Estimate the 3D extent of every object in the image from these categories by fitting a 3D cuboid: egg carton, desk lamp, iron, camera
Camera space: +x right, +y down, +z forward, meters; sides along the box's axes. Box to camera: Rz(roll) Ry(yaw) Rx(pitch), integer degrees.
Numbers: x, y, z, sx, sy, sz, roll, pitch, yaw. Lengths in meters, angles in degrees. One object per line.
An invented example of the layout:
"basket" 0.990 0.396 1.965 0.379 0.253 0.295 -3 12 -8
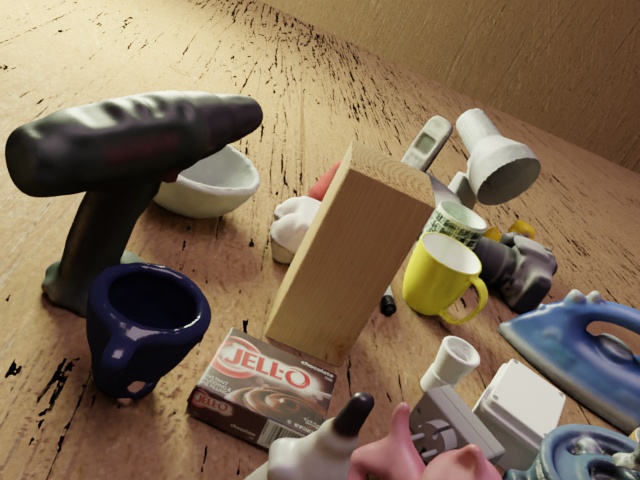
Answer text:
"egg carton" 0.007 0.003 0.752 0.150 0.069 0.107 21 27 -12
"desk lamp" 0.273 -0.119 1.052 0.118 0.213 0.202 6 33 -35
"iron" 0.388 0.143 0.768 0.258 0.141 0.119 33 27 12
"camera" 0.303 0.031 0.937 0.137 0.101 0.143 24 27 -6

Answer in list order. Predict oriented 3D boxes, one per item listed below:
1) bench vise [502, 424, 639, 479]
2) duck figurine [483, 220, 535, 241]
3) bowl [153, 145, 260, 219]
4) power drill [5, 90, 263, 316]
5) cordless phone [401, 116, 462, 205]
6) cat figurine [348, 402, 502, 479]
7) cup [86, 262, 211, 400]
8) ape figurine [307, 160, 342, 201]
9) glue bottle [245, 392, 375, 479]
"bench vise" 0.287 0.199 0.488 0.208 0.219 0.121 18 28 -18
"duck figurine" 0.353 0.002 1.050 0.078 0.086 0.104 0 37 -43
"bowl" -0.166 -0.077 0.731 0.168 0.074 0.167 21 27 -11
"power drill" -0.165 -0.040 0.515 0.075 0.208 0.230 39 29 23
"cordless phone" 0.192 -0.110 0.994 0.094 0.185 0.147 -6 41 -48
"cat figurine" 0.090 0.186 0.445 0.067 0.117 0.127 0 37 -42
"cup" -0.143 0.085 0.438 0.092 0.095 0.118 24 27 -6
"ape figurine" 0.024 -0.081 0.892 0.076 0.092 0.077 13 29 -25
"glue bottle" -0.011 0.153 0.349 0.078 0.173 0.037 20 27 -14
